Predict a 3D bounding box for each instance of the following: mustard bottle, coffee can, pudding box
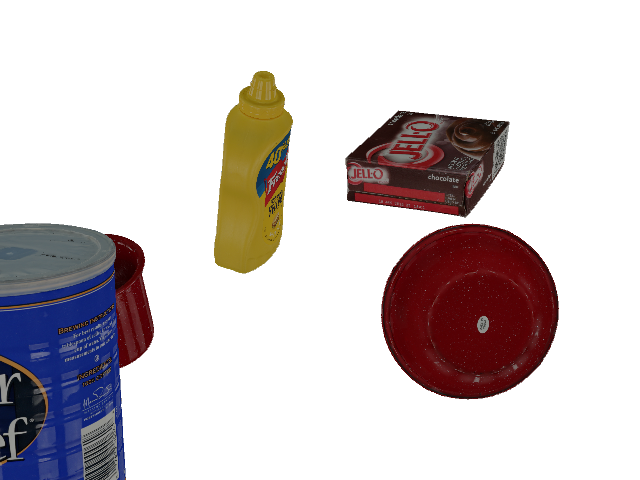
[{"bbox_3d":[-0.060,-0.069,0.991,0.058,0.192,0.096,18,38,14],"label":"mustard bottle"},{"bbox_3d":[-0.153,0.071,0.544,0.103,0.140,0.103,0,16,0],"label":"coffee can"},{"bbox_3d":[0.079,-0.058,0.775,0.090,0.039,0.113,10,26,21],"label":"pudding box"}]

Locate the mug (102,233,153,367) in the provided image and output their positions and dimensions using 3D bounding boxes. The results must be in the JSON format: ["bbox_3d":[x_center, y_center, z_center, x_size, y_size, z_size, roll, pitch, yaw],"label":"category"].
[{"bbox_3d":[-0.189,0.048,0.887,0.093,0.081,0.117,-21,39,-19],"label":"mug"}]

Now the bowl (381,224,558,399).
[{"bbox_3d":[0.136,0.068,0.938,0.162,0.162,0.055,0,7,-2],"label":"bowl"}]
